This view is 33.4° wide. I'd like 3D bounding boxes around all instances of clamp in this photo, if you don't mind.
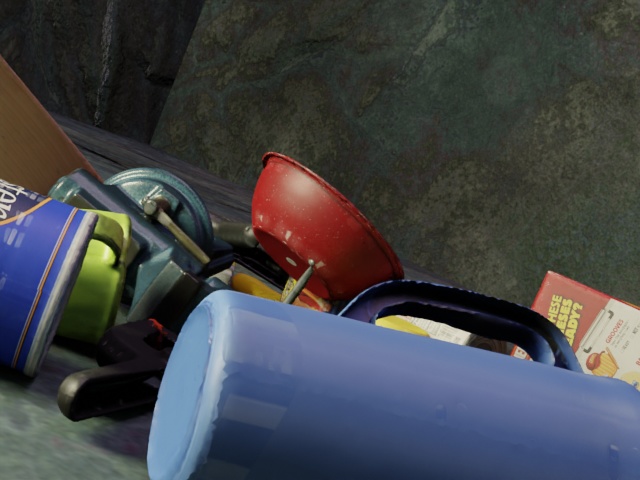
[{"bbox_3d":[-0.088,0.005,1.082,0.172,0.039,0.120,22,-25,44],"label":"clamp"},{"bbox_3d":[-0.080,0.093,0.665,0.164,0.036,0.210,21,3,-14],"label":"clamp"}]

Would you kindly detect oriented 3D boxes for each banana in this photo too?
[{"bbox_3d":[-0.031,0.076,1.113,0.198,0.037,0.069,20,8,31],"label":"banana"}]

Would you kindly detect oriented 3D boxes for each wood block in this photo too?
[{"bbox_3d":[-0.291,-0.091,0.951,0.090,0.090,0.206,26,-22,43],"label":"wood block"}]

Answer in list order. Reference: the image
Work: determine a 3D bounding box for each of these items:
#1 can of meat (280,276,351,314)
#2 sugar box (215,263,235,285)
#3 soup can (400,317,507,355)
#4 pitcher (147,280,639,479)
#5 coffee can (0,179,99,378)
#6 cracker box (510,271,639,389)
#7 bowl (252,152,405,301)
[{"bbox_3d":[-0.001,0.073,1.009,0.057,0.084,0.102,20,5,-31],"label":"can of meat"},{"bbox_3d":[-0.140,0.027,1.151,0.093,0.048,0.176,22,8,-4],"label":"sugar box"},{"bbox_3d":[0.090,0.082,0.859,0.102,0.068,0.068,23,4,42],"label":"soup can"},{"bbox_3d":[0.042,0.099,0.553,0.242,0.145,0.149,18,9,-17],"label":"pitcher"},{"bbox_3d":[-0.212,0.008,0.615,0.140,0.103,0.103,21,4,-9],"label":"coffee can"},{"bbox_3d":[0.294,0.147,1.043,0.214,0.164,0.072,25,3,31],"label":"cracker box"},{"bbox_3d":[-0.006,0.001,0.907,0.162,0.055,0.162,40,-14,11],"label":"bowl"}]
